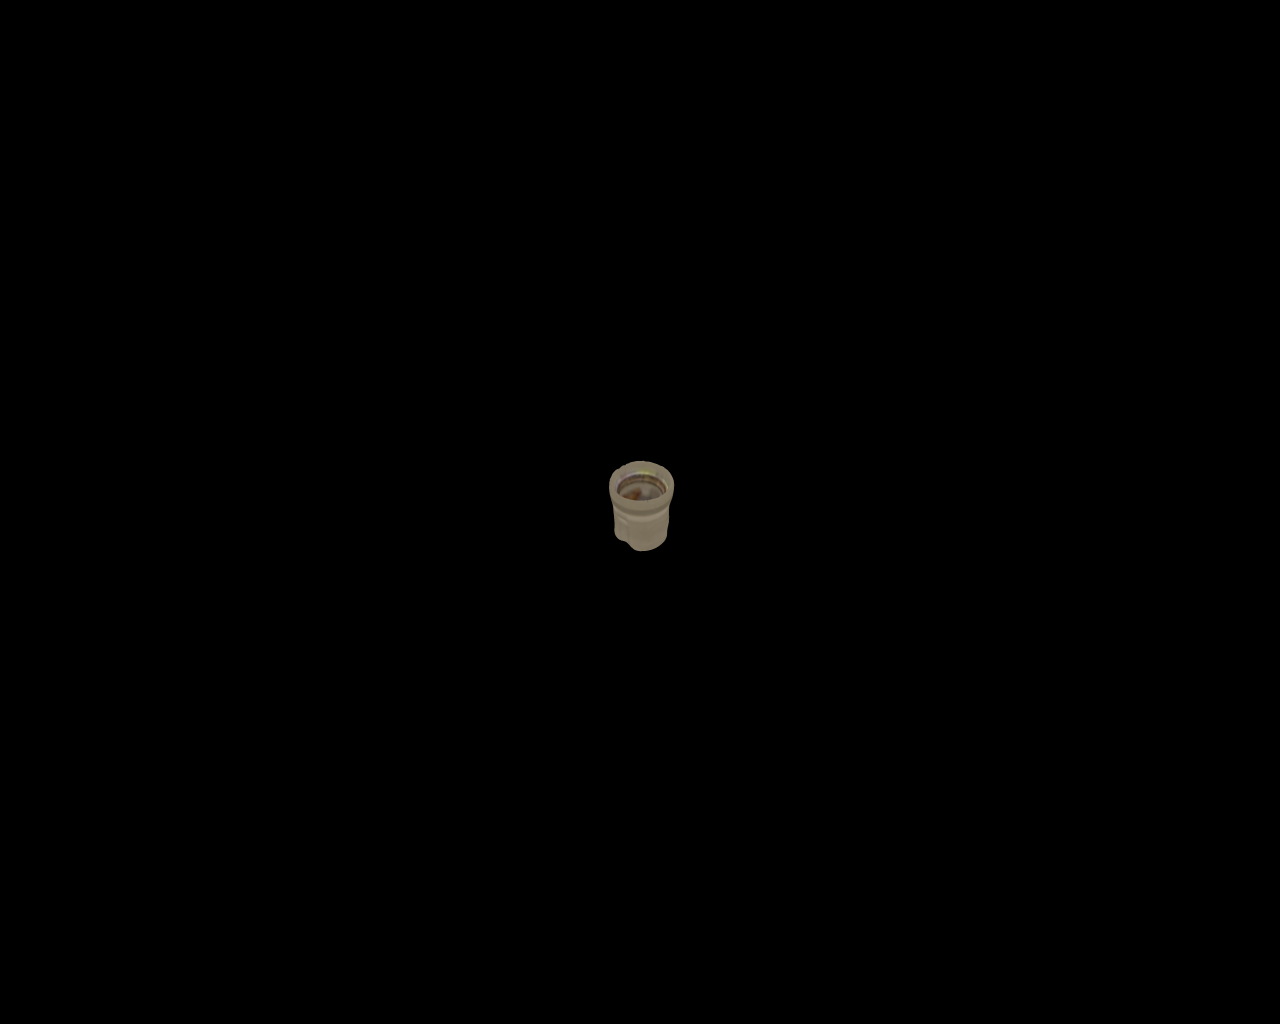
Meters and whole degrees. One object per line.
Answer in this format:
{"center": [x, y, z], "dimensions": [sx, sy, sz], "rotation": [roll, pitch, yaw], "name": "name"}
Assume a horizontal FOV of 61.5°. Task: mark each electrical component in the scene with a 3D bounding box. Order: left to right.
{"center": [0.001, -0.003, 0.650], "dimensions": [0.040, 0.046, 0.040], "rotation": [0, 42, 0], "name": "electrical component"}
